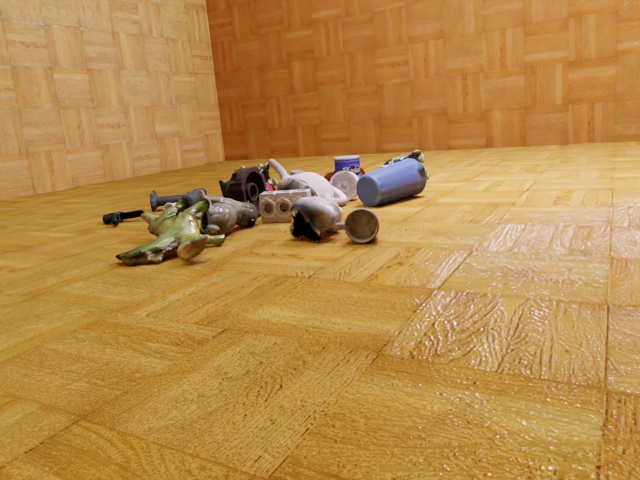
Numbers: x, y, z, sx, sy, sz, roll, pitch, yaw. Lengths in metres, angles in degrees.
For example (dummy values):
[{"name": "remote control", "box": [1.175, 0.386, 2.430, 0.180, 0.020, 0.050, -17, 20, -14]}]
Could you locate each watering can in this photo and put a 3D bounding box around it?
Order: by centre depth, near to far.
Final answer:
[{"name": "watering can", "box": [-0.076, -0.188, 1.764, 0.349, 0.102, 0.227, 26, 24, 17]}]

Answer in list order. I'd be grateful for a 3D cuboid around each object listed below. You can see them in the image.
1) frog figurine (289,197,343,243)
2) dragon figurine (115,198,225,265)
[{"name": "frog figurine", "box": [0.004, -0.067, 1.323, 0.162, 0.122, 0.136, -32, 8, -41]}, {"name": "dragon figurine", "box": [-0.402, -0.011, 1.293, 0.410, 0.120, 0.246, 3, 23, 35]}]
